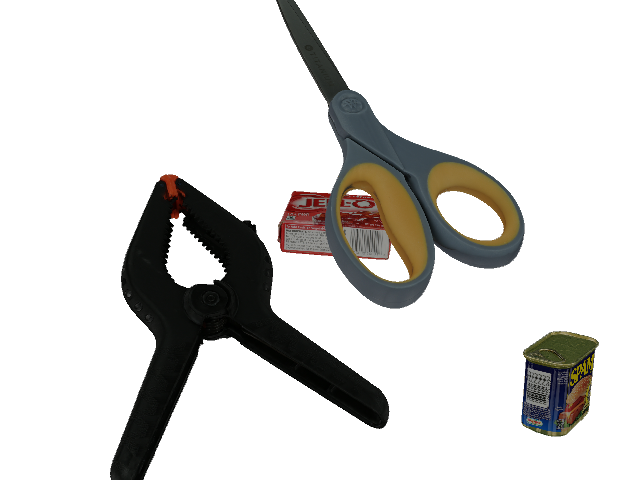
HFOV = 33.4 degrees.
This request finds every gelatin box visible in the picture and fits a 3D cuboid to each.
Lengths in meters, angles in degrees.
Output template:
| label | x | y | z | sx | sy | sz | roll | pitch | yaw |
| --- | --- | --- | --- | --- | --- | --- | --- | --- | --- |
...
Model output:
| label | x | y | z | sx | sy | sz | roll | pitch | yaw |
| --- | --- | --- | --- | --- | --- | --- | --- | --- | --- |
| gelatin box | 0.015 | -0.014 | 0.865 | 0.089 | 0.030 | 0.073 | 4 | 22 | 6 |

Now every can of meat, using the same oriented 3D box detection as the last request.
| label | x | y | z | sx | sy | sz | roll | pitch | yaw |
| --- | --- | --- | --- | --- | --- | --- | --- | --- | --- |
| can of meat | 0.256 | 0.154 | 1.149 | 0.058 | 0.084 | 0.101 | 11 | 17 | 32 |

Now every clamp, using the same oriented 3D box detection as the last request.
| label | x | y | z | sx | sy | sz | roll | pitch | yaw |
| --- | --- | --- | --- | --- | --- | --- | --- | --- | --- |
| clamp | -0.056 | 0.047 | 0.654 | 0.164 | 0.210 | 0.036 | -7 | -33 | -13 |

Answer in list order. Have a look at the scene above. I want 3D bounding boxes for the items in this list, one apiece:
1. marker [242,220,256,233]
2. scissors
| label | x | y | z | sx | sy | sz | roll | pitch | yaw |
| --- | --- | --- | --- | --- | --- | --- | --- | --- | --- |
| marker | -0.067 | 0.039 | 1.081 | 0.020 | 0.121 | 0.020 | -6 | 15 | 2 |
| scissors | 0.034 | -0.053 | 0.497 | 0.096 | 0.202 | 0.016 | 1 | -40 | -11 |
